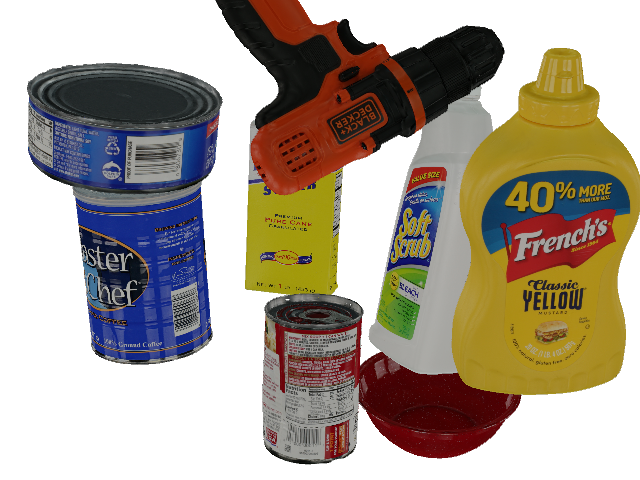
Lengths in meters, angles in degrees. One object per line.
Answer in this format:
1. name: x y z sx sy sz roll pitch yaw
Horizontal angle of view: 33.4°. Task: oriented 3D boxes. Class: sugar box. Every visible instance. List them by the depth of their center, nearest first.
1. sugar box: -0.027 -0.034 1.089 0.093 0.176 0.048 5 16 13

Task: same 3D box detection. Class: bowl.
1. bowl: 0.111 0.162 1.035 0.162 0.055 0.162 -1 25 0

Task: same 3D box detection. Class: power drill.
1. power drill: 0.008 -0.147 0.690 0.184 0.187 0.057 -30 4 -11

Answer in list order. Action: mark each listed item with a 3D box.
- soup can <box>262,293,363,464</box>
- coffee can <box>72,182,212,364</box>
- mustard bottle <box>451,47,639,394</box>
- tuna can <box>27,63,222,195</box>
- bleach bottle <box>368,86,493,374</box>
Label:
1. soup can: -0.006 0.095 0.741 0.068 0.102 0.068 1 15 -1
2. coffee can: -0.144 0.017 0.877 0.103 0.140 0.103 -2 19 1
3. mustard bottle: 0.124 -0.009 0.582 0.096 0.192 0.058 -1 25 -1
4. tuna can: -0.088 -0.052 0.482 0.086 0.034 0.086 6 25 -3
5. bleach bottle: 0.101 -0.018 0.917 0.068 0.251 0.103 0 15 -26
